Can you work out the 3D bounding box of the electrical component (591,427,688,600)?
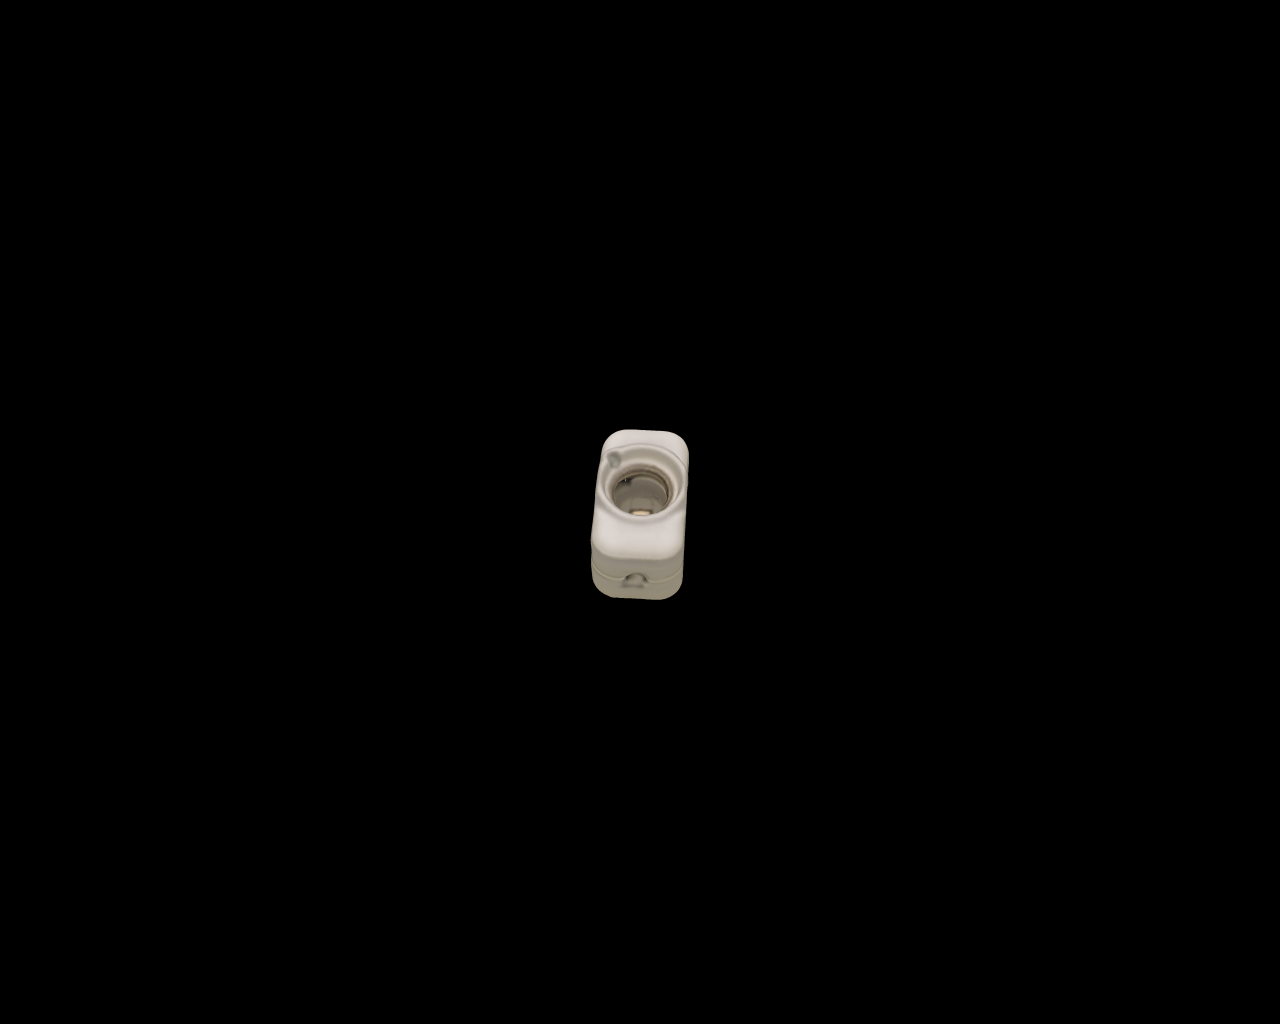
[{"bbox_3d":[0.001,-0.003,0.650,0.054,0.095,0.059,3,-36,2],"label":"electrical component"}]
